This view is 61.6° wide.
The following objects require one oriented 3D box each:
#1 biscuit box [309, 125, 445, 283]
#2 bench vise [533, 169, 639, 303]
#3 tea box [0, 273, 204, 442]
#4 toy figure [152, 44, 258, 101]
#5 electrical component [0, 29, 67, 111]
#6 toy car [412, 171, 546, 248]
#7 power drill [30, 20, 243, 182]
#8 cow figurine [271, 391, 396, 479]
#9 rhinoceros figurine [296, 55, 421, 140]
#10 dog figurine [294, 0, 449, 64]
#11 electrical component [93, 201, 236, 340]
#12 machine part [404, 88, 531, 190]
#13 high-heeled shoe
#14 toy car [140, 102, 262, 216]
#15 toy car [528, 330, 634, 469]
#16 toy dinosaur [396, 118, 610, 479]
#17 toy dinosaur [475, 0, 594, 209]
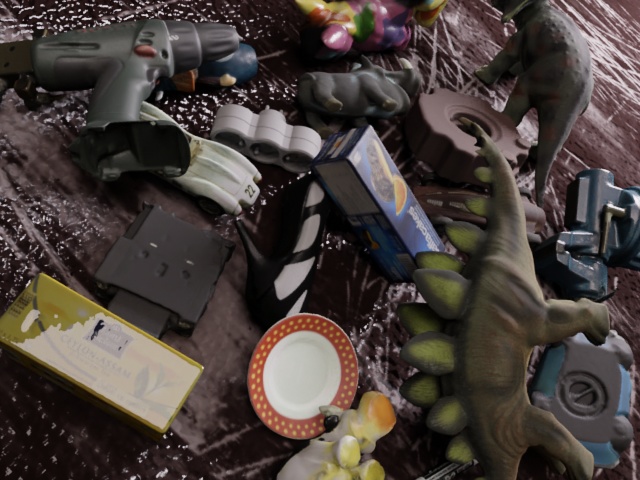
[{"bbox_3d":[0.073,-0.034,0.629,0.202,0.059,0.063,52,53,-30],"label":"biscuit box"},{"bbox_3d":[0.430,0.016,0.752,0.241,0.128,0.223,16,60,-4],"label":"bench vise"},{"bbox_3d":[-0.200,0.112,0.496,0.169,0.098,0.068,31,60,-5],"label":"tea box"},{"bbox_3d":[-0.160,-0.223,0.696,0.154,0.057,0.064,-17,34,-24],"label":"toy figure"},{"bbox_3d":[-0.338,-0.197,0.629,0.078,0.045,0.102,-9,63,7],"label":"electrical component"},{"bbox_3d":[0.225,-0.043,0.747,0.202,0.053,0.089,10,65,-16],"label":"toy car"},{"bbox_3d":[-0.186,-0.165,0.578,0.232,0.086,0.207,-7,60,-14],"label":"power drill"},{"bbox_3d":[0.007,0.220,0.528,0.167,0.098,0.068,-46,111,-39],"label":"cow figurine"},{"bbox_3d":[0.058,-0.204,0.759,0.190,0.073,0.112,-12,59,-22],"label":"rhinoceros figurine"},{"bbox_3d":[0.067,-0.330,0.762,0.219,0.191,0.108,-28,83,-44],"label":"dog figurine"},{"bbox_3d":[-0.167,0.040,0.566,0.115,0.058,0.134,24,60,-5],"label":"electrical component"},{"bbox_3d":[0.207,-0.148,0.763,0.179,0.056,0.179,11,44,-12],"label":"machine part"},{"bbox_3d":[-0.001,-0.002,0.643,0.249,0.086,0.145,-36,102,-38],"label":"high-heeled shoe"},{"bbox_3d":[-0.164,-0.097,0.632,0.202,0.056,0.073,28,60,-4],"label":"toy car"},{"bbox_3d":[0.299,0.181,0.634,0.109,0.102,0.161,14,66,13],"label":"toy car"},{"bbox_3d":[0.185,0.082,0.565,0.199,0.105,0.471,12,68,2],"label":"toy dinosaur"},{"bbox_3d":[0.342,-0.256,0.809,0.131,0.192,0.405,-2,65,-18],"label":"toy dinosaur"}]
